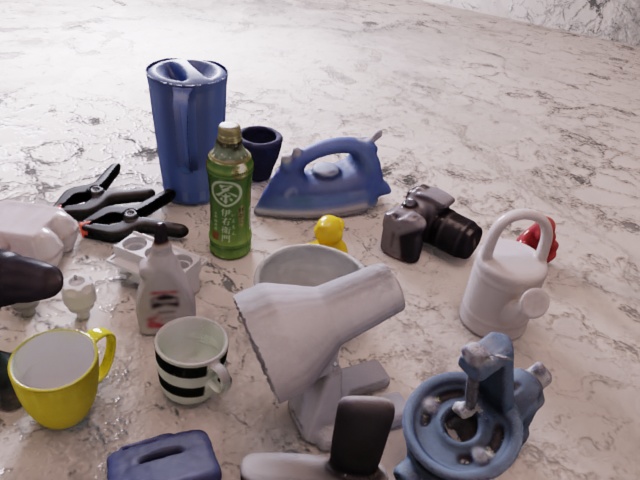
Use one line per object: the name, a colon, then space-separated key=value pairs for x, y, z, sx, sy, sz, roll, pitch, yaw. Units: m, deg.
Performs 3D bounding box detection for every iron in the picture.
iron: x=0.004 y=-0.124 z=1.044 sx=0.259 sy=0.141 sz=0.118 roll=-11 pitch=39 yaw=-23

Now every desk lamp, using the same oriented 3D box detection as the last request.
desk lamp: x=0.008 y=0.126 z=0.634 sx=0.204 sy=0.214 sz=0.117 roll=-11 pitch=39 yaw=-22

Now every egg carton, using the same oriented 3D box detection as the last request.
egg carton: x=-0.454 y=-0.007 z=0.872 sx=0.150 sy=0.069 sz=0.107 roll=8 pitch=36 yaw=3

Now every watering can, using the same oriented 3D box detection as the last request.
watering can: x=0.270 y=0.046 z=0.802 sx=0.101 sy=0.194 sz=0.172 roll=-12 pitch=39 yaw=-23

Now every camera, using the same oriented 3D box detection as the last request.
camera: x=0.195 y=-0.024 z=0.969 sx=0.136 sy=0.101 sz=0.143 roll=30 pitch=42 yaw=30

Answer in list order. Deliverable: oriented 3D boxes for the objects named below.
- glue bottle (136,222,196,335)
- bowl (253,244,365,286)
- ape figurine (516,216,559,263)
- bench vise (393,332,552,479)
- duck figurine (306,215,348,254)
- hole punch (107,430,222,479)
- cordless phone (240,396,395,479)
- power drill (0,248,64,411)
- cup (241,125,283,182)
glue bottle: x=-0.203 y=0.050 z=0.742 sx=0.078 sy=0.173 sz=0.037 roll=-6 pitch=37 yaw=-16
bowl: x=-0.012 y=0.082 z=0.812 sx=0.167 sy=0.075 sz=0.167 roll=4 pitch=36 yaw=-3
ape figurine: x=0.368 y=0.002 z=0.966 sx=0.078 sy=0.092 sz=0.076 roll=2 pitch=36 yaw=-6
bench vise: x=0.169 y=0.160 z=0.605 sx=0.121 sy=0.220 sz=0.208 roll=27 pitch=40 yaw=26
duck figurine: x=0.008 y=0.003 z=0.915 sx=0.077 sy=0.086 sz=0.105 roll=22 pitch=38 yaw=21
hole punch: x=-0.156 y=0.233 z=0.565 sx=0.109 sy=0.091 sz=0.101 roll=-10 pitch=38 yaw=-21
cordless phone: x=-0.002 y=0.203 z=0.550 sx=0.147 sy=0.185 sz=0.094 roll=3 pitch=36 yaw=-5
power drill: x=-0.372 y=0.089 z=0.632 sx=0.229 sy=0.208 sz=0.076 roll=12 pitch=36 yaw=8
cup: x=-0.133 y=-0.166 z=1.121 sx=0.117 sy=0.095 sz=0.091 roll=9 pitch=36 yaw=4
